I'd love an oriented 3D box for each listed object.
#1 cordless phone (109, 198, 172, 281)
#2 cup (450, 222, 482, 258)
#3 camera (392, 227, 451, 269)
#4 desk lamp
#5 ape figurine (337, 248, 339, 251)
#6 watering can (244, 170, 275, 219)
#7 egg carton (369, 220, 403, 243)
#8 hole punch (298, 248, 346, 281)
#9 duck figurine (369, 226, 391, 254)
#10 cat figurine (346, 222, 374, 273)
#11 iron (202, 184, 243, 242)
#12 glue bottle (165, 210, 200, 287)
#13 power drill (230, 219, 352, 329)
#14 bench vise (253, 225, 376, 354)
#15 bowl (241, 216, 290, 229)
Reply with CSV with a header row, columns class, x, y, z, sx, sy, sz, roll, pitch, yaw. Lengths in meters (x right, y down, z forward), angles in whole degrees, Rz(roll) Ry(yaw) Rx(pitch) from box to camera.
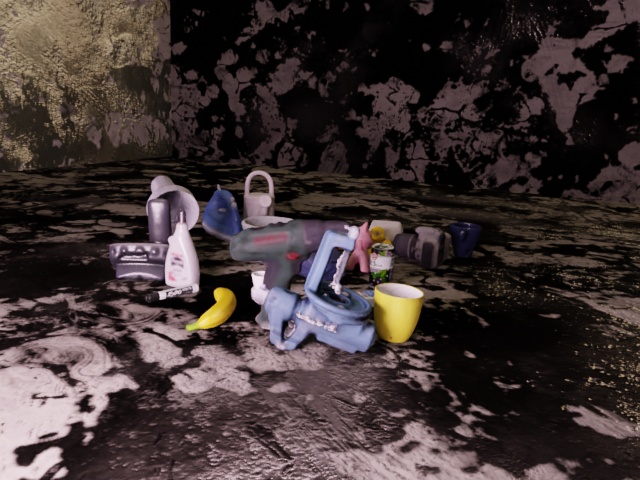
class,x,y,z,sx,sy,sz,roll,pitch,yaw
cordless phone,-0.406,-0.007,1.315,0.148,0.185,0.094,0,14,-11
cup,0.411,0.005,1.636,0.091,0.095,0.118,8,14,19
camera,0.279,0.009,1.580,0.136,0.101,0.143,10,15,27
desk lamp,-0.380,-0.047,1.428,0.118,0.213,0.202,-4,15,-26
ape figurine,0.014,0.006,1.555,0.078,0.092,0.076,3,14,-1
watering can,-0.190,-0.124,1.833,0.101,0.194,0.172,-9,18,-39
egg carton,0.198,-0.015,1.731,0.107,0.069,0.150,5,14,7
hole punch,0.003,0.046,1.388,0.109,0.091,0.100,-8,18,-39
duck figurine,0.163,0.004,1.608,0.105,0.086,0.077,-10,19,-43
cat figurine,0.106,0.013,1.491,0.067,0.118,0.128,5,14,7
iron,-0.285,-0.086,1.767,0.119,0.141,0.257,-4,15,-25
glue bottle,-0.302,0.020,1.254,0.078,0.173,0.037,8,15,20
power drill,-0.053,0.060,1.065,0.229,0.208,0.075,4,14,5
bench vise,-0.005,0.082,0.959,0.207,0.220,0.121,0,14,-11
bowl,-0.144,-0.018,1.659,0.167,0.075,0.167,3,13,0
